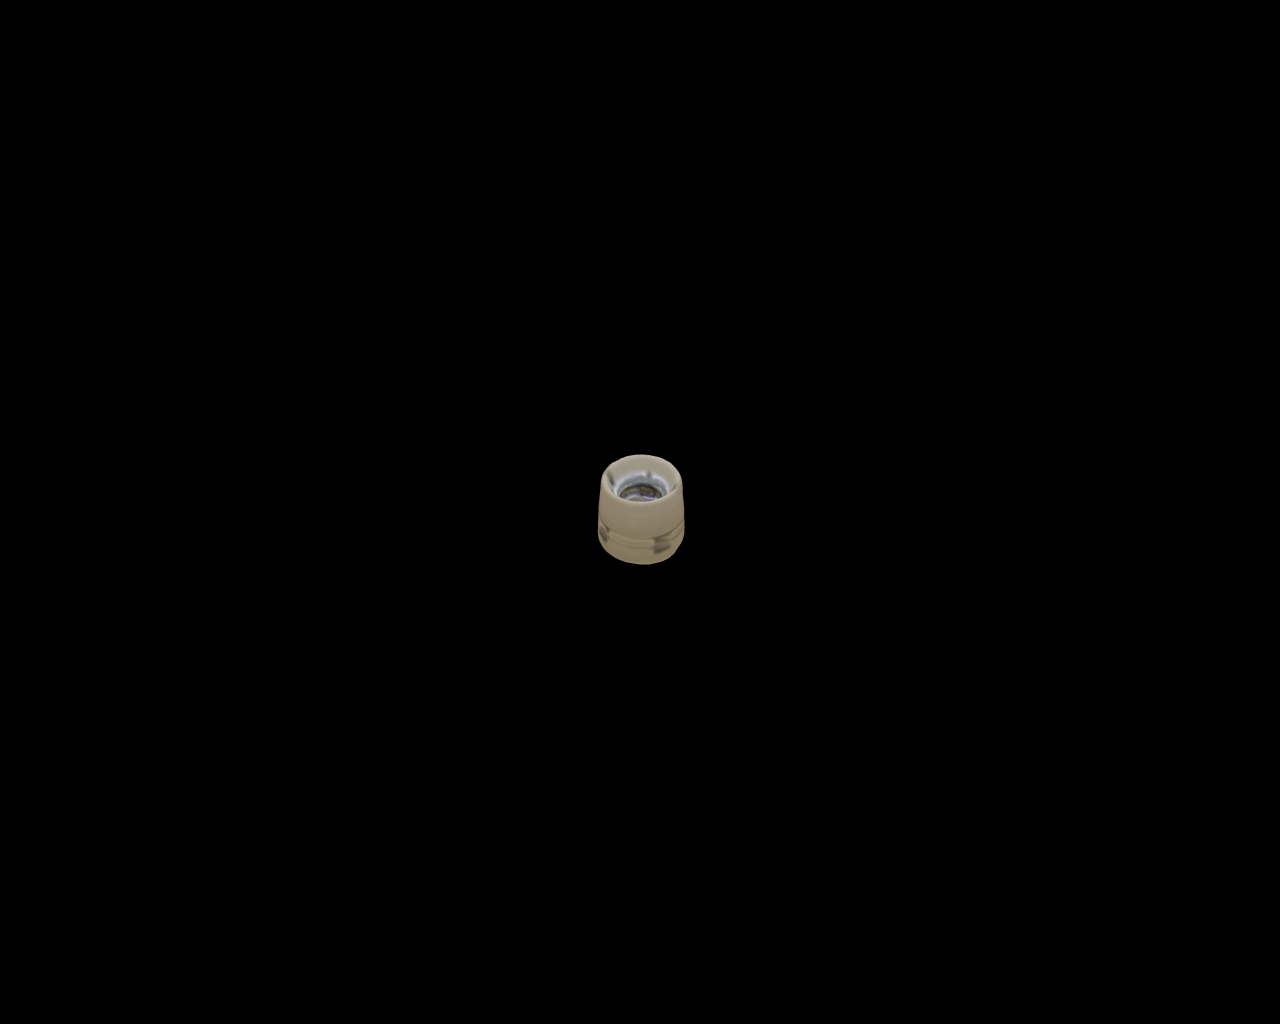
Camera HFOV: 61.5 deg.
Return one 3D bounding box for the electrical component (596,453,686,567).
[{"bbox_3d":[0.001,-0.003,0.650,0.055,0.047,0.055,0,40,0],"label":"electrical component"}]
